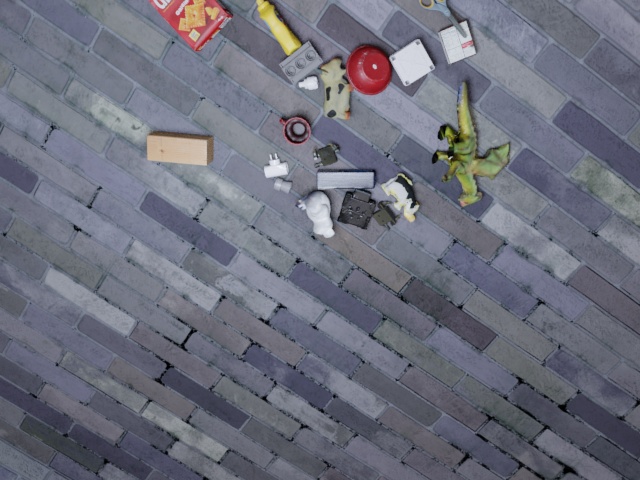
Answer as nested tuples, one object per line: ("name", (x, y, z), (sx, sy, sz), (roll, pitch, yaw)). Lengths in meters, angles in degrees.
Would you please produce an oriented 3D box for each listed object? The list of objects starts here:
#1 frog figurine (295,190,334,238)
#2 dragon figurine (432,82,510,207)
("frog figurine", (0.005, -0.090, 1.785), (0.123, 0.135, 0.160), (-43, 81, -12))
("dragon figurine", (0.519, -0.301, 1.719), (0.242, 0.124, 0.404), (7, 111, -16))
